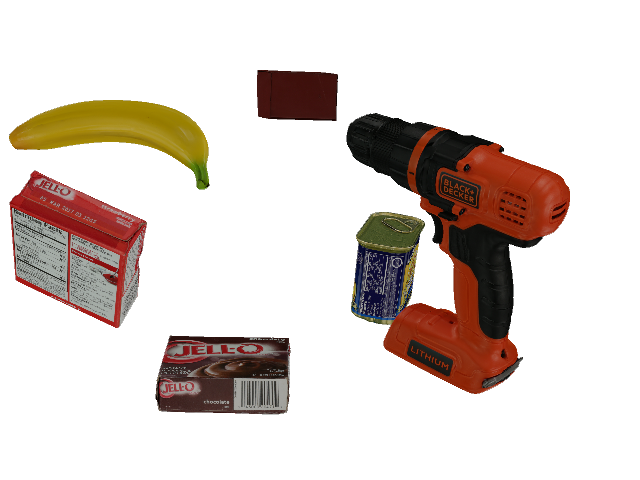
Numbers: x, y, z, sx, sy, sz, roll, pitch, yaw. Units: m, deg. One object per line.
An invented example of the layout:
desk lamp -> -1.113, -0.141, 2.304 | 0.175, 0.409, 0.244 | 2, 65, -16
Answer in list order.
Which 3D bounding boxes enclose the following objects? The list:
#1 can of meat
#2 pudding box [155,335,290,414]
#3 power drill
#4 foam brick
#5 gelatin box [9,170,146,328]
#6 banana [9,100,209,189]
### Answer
can of meat -> 0.066, 0.027, 1.074 | 0.057, 0.084, 0.102 | 10, 21, 12
pudding box -> -0.083, 0.116, 0.938 | 0.113, 0.039, 0.090 | 3, 18, -2
power drill -> 0.090, 0.008, 0.796 | 0.185, 0.188, 0.057 | 26, 39, 37
foam brick -> -0.025, -0.157, 1.158 | 0.078, 0.051, 0.053 | -1, 11, -18
gelatin box -> -0.145, 0.006, 0.637 | 0.073, 0.030, 0.089 | 24, -36, 3
banana -> -0.175, -0.094, 0.930 | 0.198, 0.037, 0.069 | 11, 48, 19
